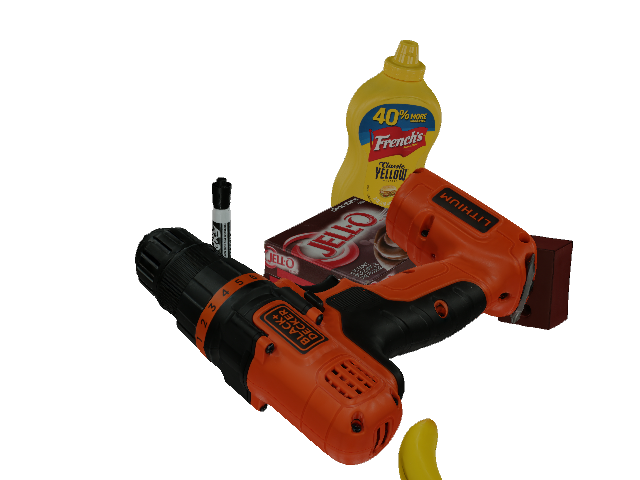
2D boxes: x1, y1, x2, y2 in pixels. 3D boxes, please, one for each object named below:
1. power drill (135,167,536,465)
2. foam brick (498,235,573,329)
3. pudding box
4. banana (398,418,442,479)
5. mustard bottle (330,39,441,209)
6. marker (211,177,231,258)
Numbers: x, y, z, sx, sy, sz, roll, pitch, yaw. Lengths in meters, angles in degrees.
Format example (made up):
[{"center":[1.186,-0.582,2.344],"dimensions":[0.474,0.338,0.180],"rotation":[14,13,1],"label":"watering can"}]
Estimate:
[{"center":[0.014,0.024,0.596],"dimensions":[0.187,0.057,0.185],"rotation":[-28,52,-35],"label":"power drill"},{"center":[0.200,0.038,0.995],"dimensions":[0.053,0.078,0.051],"rotation":[9,16,31],"label":"foam brick"},{"center":[0.027,0.011,0.779],"dimensions":[0.090,0.039,0.113],"rotation":[23,30,30],"label":"pudding box"},{"center":[0.110,0.231,1.022],"dimensions":[0.069,0.037,0.198],"rotation":[9,21,-21],"label":"banana"},{"center":[0.072,-0.109,1.082],"dimensions":[0.096,0.192,0.058],"rotation":[3,27,-13],"label":"mustard bottle"},{"center":[-0.095,-0.002,1.023],"dimensions":[0.020,0.121,0.020],"rotation":[2,23,-1],"label":"marker"}]
